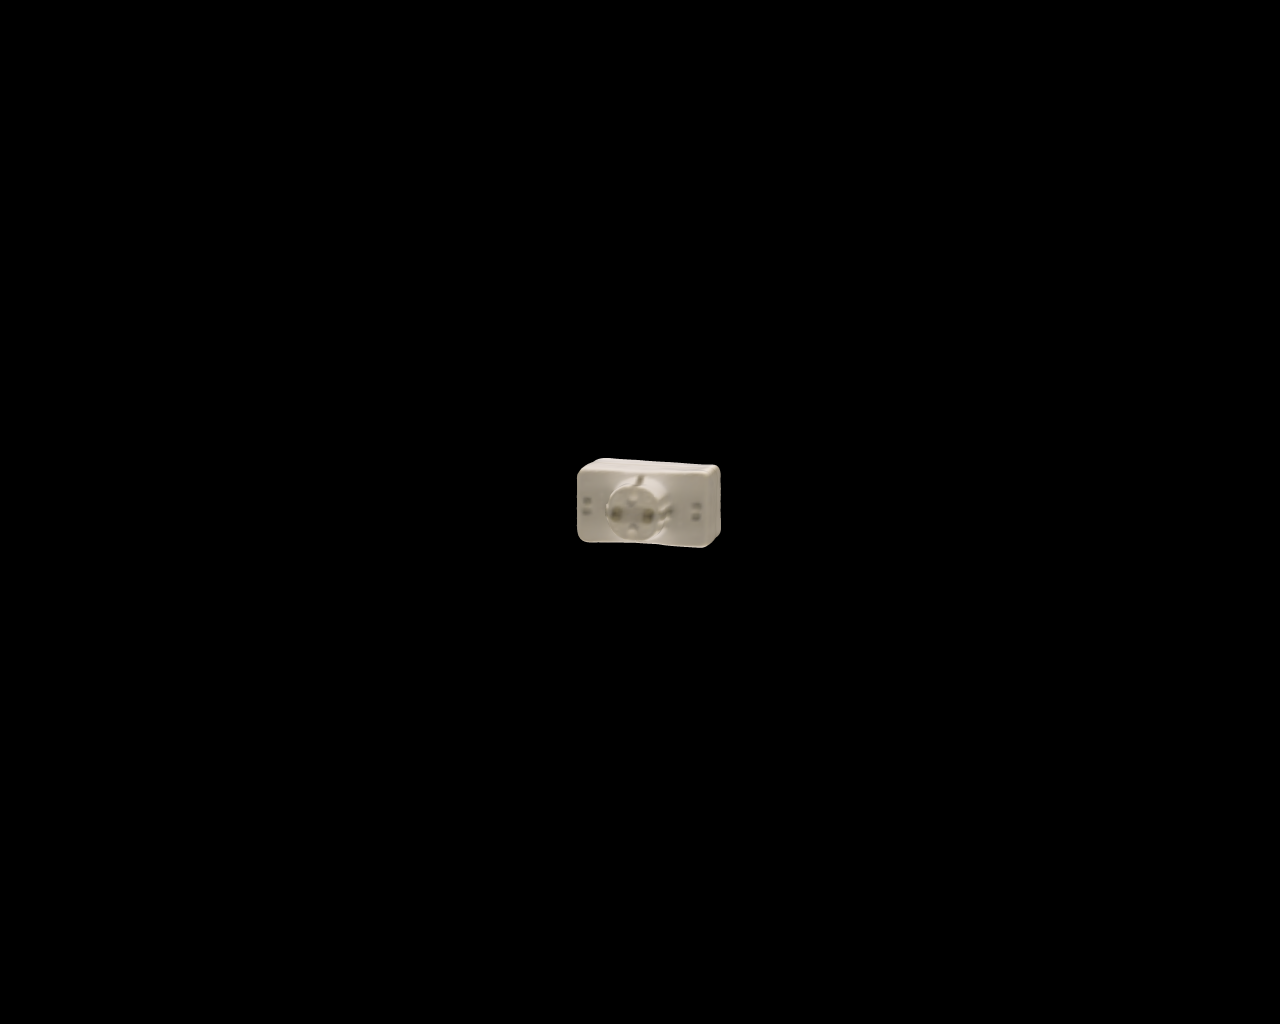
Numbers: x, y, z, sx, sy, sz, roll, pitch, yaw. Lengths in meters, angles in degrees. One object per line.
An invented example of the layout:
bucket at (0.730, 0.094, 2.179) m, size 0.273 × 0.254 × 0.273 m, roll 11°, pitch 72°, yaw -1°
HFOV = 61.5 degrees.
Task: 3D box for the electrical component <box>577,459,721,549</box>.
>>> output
electrical component at (0.001, -0.003, 0.650) m, size 0.083 × 0.047 × 0.076 m, roll 3°, pitch 12°, yaw 16°
